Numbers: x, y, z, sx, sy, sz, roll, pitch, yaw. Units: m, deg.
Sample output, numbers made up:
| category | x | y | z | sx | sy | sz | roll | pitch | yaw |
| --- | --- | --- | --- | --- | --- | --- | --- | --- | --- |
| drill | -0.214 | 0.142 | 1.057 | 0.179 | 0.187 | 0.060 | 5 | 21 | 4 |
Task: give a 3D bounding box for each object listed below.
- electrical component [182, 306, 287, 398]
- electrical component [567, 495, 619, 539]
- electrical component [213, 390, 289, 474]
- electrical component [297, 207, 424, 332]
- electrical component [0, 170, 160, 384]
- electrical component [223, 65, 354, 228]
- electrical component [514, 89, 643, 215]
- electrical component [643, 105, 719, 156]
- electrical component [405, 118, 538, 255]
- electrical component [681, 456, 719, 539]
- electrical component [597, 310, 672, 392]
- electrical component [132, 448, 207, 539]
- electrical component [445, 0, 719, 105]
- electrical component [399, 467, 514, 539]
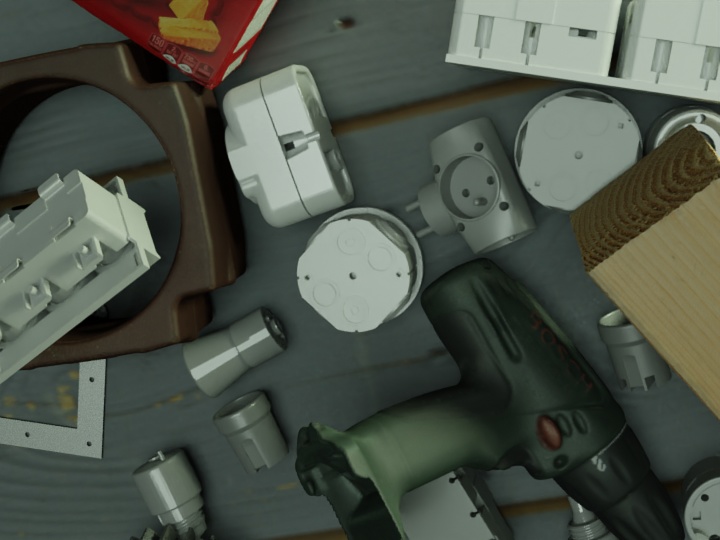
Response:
| category | x | y | z | sx | sy | sz | roll | pitch | yaw |
| --- | --- | --- | --- | --- | --- | --- | --- | --- | --- |
| electrical component | -0.084 | 0.054 | 0.741 | 0.065 | 0.044 | 0.044 | -30 | 92 | 9 |
| electrical component | 0.154 | 0.177 | 0.717 | 0.035 | 0.035 | 0.061 | -20 | 92 | 13 |
| electrical component | -0.075 | 0.113 | 0.749 | 0.040 | 0.040 | 0.046 | -25 | 100 | 13 |
| electrical component | 0.000 | 0.000 | 0.710 | 0.080 | 0.051 | 0.080 | 2 | 99 | 11 |
| electrical component | -0.190 | 0.000 | 0.644 | 0.121 | 0.063 | 0.078 | -36 | 50 | 12 |
| electrical component | -0.050 | -0.079 | 0.706 | 0.059 | 0.054 | 0.095 | -19 | 95 | 13 |
| electrical component | 0.136 | -0.073 | 0.672 | 0.080 | 0.051 | 0.080 | 2 | 99 | 10 |
| electrical component | 0.204 | -0.074 | 0.661 | 0.055 | 0.047 | 0.055 | 2 | 99 | 11 |
| electrical component | 0.064 | -0.046 | 0.692 | 0.079 | 0.044 | 0.077 | -26 | 82 | 31 |
| electrical component | 0.235 | 0.151 | 0.691 | 0.055 | 0.047 | 0.055 | 2 | 99 | 11 |
| electrical component | 0.178 | 0.050 | 0.691 | 0.040 | 0.040 | 0.046 | -15 | 101 | 13 |
| electrical component | -0.131 | 0.164 | 0.766 | 0.040 | 0.040 | 0.078 | -24 | 95 | 13 |
| electrical component | 0.152 | -0.137 | 0.631 | 0.186 | 0.105 | 0.060 | 10 | 100 | 9 |
| electrical component | 0.061 | 0.163 | 0.722 | 0.050 | 0.056 | 0.089 | -31 | 92 | 14 |
